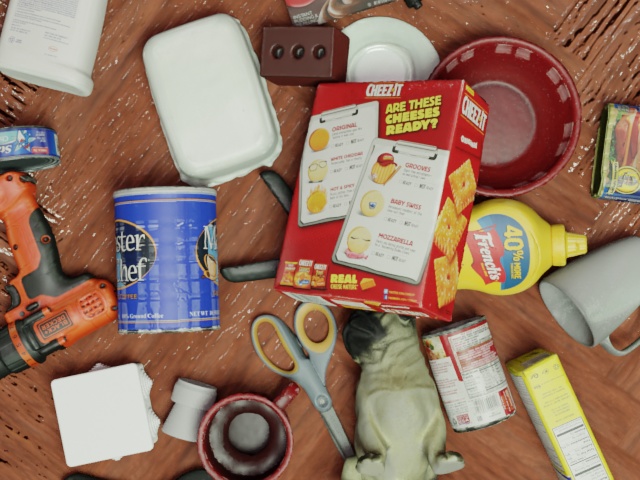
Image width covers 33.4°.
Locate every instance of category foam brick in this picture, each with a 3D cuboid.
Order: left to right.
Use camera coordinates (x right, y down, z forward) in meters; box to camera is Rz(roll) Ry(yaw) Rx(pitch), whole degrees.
[{"bbox_3d":[-0.015,-0.185,1.080,0.078,0.051,0.053,3,87,18],"label":"foam brick"}]

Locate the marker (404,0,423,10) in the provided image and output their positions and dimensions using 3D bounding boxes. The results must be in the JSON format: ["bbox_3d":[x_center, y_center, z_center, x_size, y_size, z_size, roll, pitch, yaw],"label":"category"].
[{"bbox_3d":[0.069,-0.290,1.108,0.020,0.020,0.121,-35,87,0],"label":"marker"}]

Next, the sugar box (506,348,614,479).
[{"bbox_3d":[0.243,0.196,1.046,0.048,0.093,0.176,-27,88,1],"label":"sugar box"}]

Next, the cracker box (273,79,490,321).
[{"bbox_3d":[0.060,-0.039,1.010,0.164,0.072,0.213,4,76,34],"label":"cracker box"}]

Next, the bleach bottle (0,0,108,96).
[{"bbox_3d":[-0.253,-0.282,1.096,0.102,0.068,0.251,15,86,1],"label":"bleach bottle"}]

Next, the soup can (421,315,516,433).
[{"bbox_3d":[0.149,0.133,1.064,0.068,0.068,0.102,-19,88,1],"label":"soup can"}]

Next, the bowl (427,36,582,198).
[{"bbox_3d":[0.179,-0.121,1.079,0.162,0.055,0.162,0,88,2],"label":"bowl"}]

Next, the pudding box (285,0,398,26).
[{"bbox_3d":[0.013,-0.272,1.075,0.113,0.039,0.090,-16,121,6],"label":"pudding box"}]

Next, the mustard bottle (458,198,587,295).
[{"bbox_3d":[0.165,0.008,1.055,0.192,0.058,0.096,-2,107,11],"label":"mustard bottle"}]

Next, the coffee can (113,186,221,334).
[{"bbox_3d":[-0.152,0.021,1.060,0.103,0.103,0.140,-2,88,1],"label":"coffee can"}]

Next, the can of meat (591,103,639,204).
[{"bbox_3d":[0.323,-0.085,1.074,0.084,0.057,0.102,8,87,5],"label":"can of meat"}]

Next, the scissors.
[{"bbox_3d":[0.012,0.146,1.093,0.096,0.016,0.202,-41,87,0],"label":"scissors"}]

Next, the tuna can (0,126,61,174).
[{"bbox_3d":[-0.307,-0.090,1.077,0.086,0.086,0.034,-8,86,1],"label":"tuna can"}]

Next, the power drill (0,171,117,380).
[{"bbox_3d":[-0.319,0.039,1.088,0.184,0.057,0.187,-28,90,-3],"label":"power drill"}]

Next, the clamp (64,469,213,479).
[{"bbox_3d":[-0.148,0.294,1.059,0.210,0.036,0.164,-11,60,-2],"label":"clamp"}]

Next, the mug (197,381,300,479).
[{"bbox_3d":[-0.063,0.186,1.060,0.093,0.081,0.117,40,89,3],"label":"mug"}]

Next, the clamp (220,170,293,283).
[{"bbox_3d":[-0.007,0.001,1.089,0.171,0.039,0.120,14,93,-3],"label":"clamp"}]
